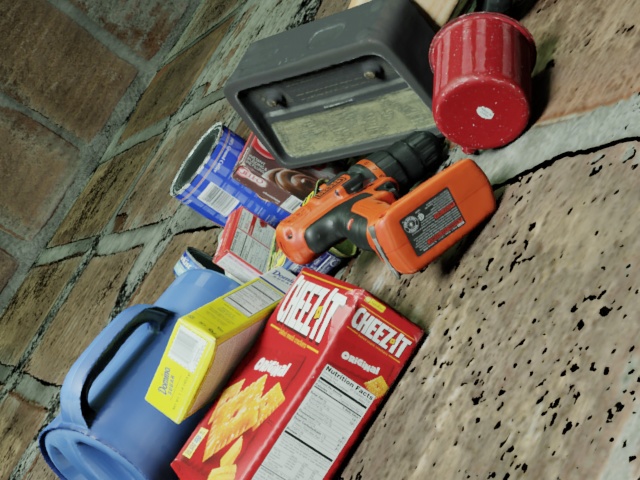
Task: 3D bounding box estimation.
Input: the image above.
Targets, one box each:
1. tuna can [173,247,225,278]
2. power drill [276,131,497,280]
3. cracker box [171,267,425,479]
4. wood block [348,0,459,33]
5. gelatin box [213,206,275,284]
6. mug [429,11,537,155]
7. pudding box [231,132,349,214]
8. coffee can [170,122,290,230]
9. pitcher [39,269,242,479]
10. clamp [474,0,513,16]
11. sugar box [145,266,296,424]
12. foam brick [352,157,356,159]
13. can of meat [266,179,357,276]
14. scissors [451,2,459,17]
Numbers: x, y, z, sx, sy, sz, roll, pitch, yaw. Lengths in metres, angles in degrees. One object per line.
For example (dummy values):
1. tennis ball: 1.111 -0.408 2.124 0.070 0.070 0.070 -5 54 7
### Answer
1. tuna can: -0.130 0.046 1.254 0.034 0.086 0.086 -55 18 7
2. power drill: 0.068 -0.035 0.913 0.184 0.057 0.188 -38 18 -16
3. cracker box: -0.026 0.133 0.874 0.213 0.072 0.164 -57 18 -6
4. wood block: 0.078 -0.235 1.084 0.206 0.090 0.090 118 168 -64
5. gelatin box: -0.066 0.016 1.142 0.030 0.089 0.073 -40 24 38
6. mug: 0.135 -0.123 0.908 0.117 0.093 0.081 101 179 -47
7. pudding box: -0.032 -0.081 1.187 0.039 0.113 0.090 -37 25 52
8. coffee can: -0.087 -0.055 1.234 0.103 0.140 0.103 -48 20 23
9. pitcher: -0.157 0.135 1.046 0.242 0.145 0.149 -57 6 -39
10. clamp: 0.167 -0.262 0.983 0.210 0.036 0.164 88 -178 -59
11. sugar box: -0.080 0.090 0.971 0.176 0.048 0.093 -31 -29 -62
12. foam brick: 0.041 -0.143 1.209 0.078 0.051 0.053 -51 19 13
13. can of meat: -0.007 0.001 1.078 0.084 0.057 0.102 -46 20 33
14. scissors: 0.144 -0.272 1.169 0.201 0.016 0.096 -59 -17 -13
